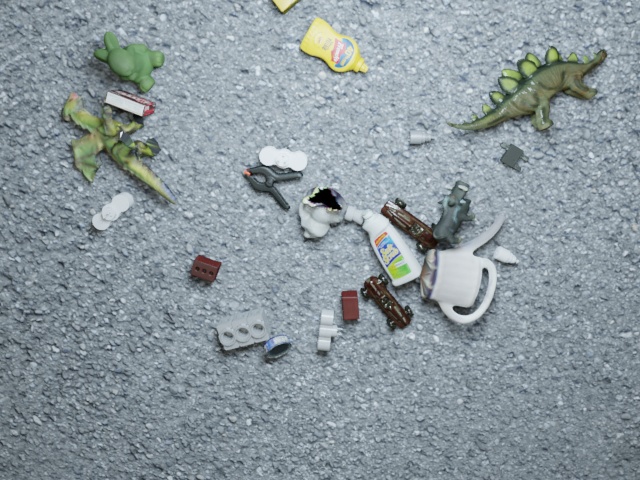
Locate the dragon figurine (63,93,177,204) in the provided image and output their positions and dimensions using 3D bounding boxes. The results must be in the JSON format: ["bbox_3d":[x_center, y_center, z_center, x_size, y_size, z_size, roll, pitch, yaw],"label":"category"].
[{"bbox_3d":[-0.605,-0.247,1.496,0.241,0.124,0.407,-20,103,25],"label":"dragon figurine"}]

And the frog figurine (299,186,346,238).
[{"bbox_3d":[0.005,-0.077,1.525,0.137,0.126,0.155,0,143,-7],"label":"frog figurine"}]

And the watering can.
[{"bbox_3d":[0.423,0.077,1.543,0.224,0.104,0.346,11,96,1],"label":"watering can"}]
